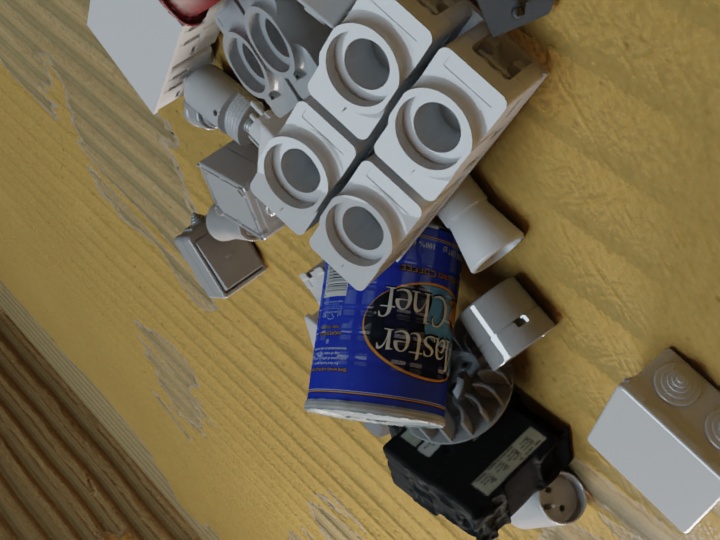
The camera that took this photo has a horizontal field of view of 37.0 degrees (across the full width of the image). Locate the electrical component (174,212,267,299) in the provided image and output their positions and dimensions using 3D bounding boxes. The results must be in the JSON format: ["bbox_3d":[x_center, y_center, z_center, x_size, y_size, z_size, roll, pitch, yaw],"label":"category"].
[{"bbox_3d":[-0.156,-0.023,1.188,0.096,0.062,0.061,60,157,-14],"label":"electrical component"}]

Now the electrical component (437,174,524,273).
[{"bbox_3d":[0.076,-0.036,0.739,0.065,0.044,0.044,54,158,11],"label":"electrical component"}]

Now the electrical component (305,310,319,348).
[{"bbox_3d":[-0.001,0.081,1.050,0.100,0.048,0.099,35,152,38],"label":"electrical component"}]

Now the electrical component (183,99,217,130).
[{"bbox_3d":[-0.139,-0.148,1.009,0.061,0.035,0.035,24,144,46],"label":"electrical component"}]

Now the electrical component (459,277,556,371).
[{"bbox_3d":[0.104,0.038,0.772,0.047,0.055,0.055,54,158,9],"label":"electrical component"}]

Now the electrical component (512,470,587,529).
[{"bbox_3d":[0.145,0.182,0.915,0.079,0.043,0.077,53,158,3],"label":"electrical component"}]

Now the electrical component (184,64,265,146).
[{"bbox_3d":[-0.115,-0.144,0.954,0.081,0.043,0.043,40,154,29],"label":"electrical component"}]

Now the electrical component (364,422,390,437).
[{"bbox_3d":[0.041,0.111,0.986,0.058,0.078,0.057,34,132,41],"label":"electrical component"}]

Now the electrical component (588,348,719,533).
[{"bbox_3d":[0.202,0.108,0.686,0.100,0.048,0.099,45,156,21],"label":"electrical component"}]

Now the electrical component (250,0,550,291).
[{"bbox_3d":[0.014,-0.082,0.664,0.105,0.060,0.186,43,135,6],"label":"electrical component"}]

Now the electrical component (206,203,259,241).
[{"bbox_3d":[-0.126,-0.049,1.119,0.065,0.044,0.044,10,132,53],"label":"electrical component"}]

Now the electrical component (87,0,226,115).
[{"bbox_3d":[-0.174,-0.225,0.931,0.105,0.060,0.186,53,158,1],"label":"electrical component"}]

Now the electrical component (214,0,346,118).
[{"bbox_3d":[-0.024,-0.128,0.776,0.186,0.060,0.105,57,158,-8],"label":"electrical component"}]

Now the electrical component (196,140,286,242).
[{"bbox_3d":[-0.093,-0.076,0.986,0.096,0.061,0.061,30,149,45],"label":"electrical component"}]

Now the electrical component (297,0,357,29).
[{"bbox_3d":[-0.043,-0.197,0.653,0.100,0.048,0.099,35,-170,-29],"label":"electrical component"}]

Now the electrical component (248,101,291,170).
[{"bbox_3d":[-0.068,-0.111,0.904,0.075,0.047,0.083,47,157,15],"label":"electrical component"}]

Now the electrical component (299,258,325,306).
[{"bbox_3d":[0.000,0.000,0.910,0.078,0.063,0.121,56,158,-6],"label":"electrical component"}]
